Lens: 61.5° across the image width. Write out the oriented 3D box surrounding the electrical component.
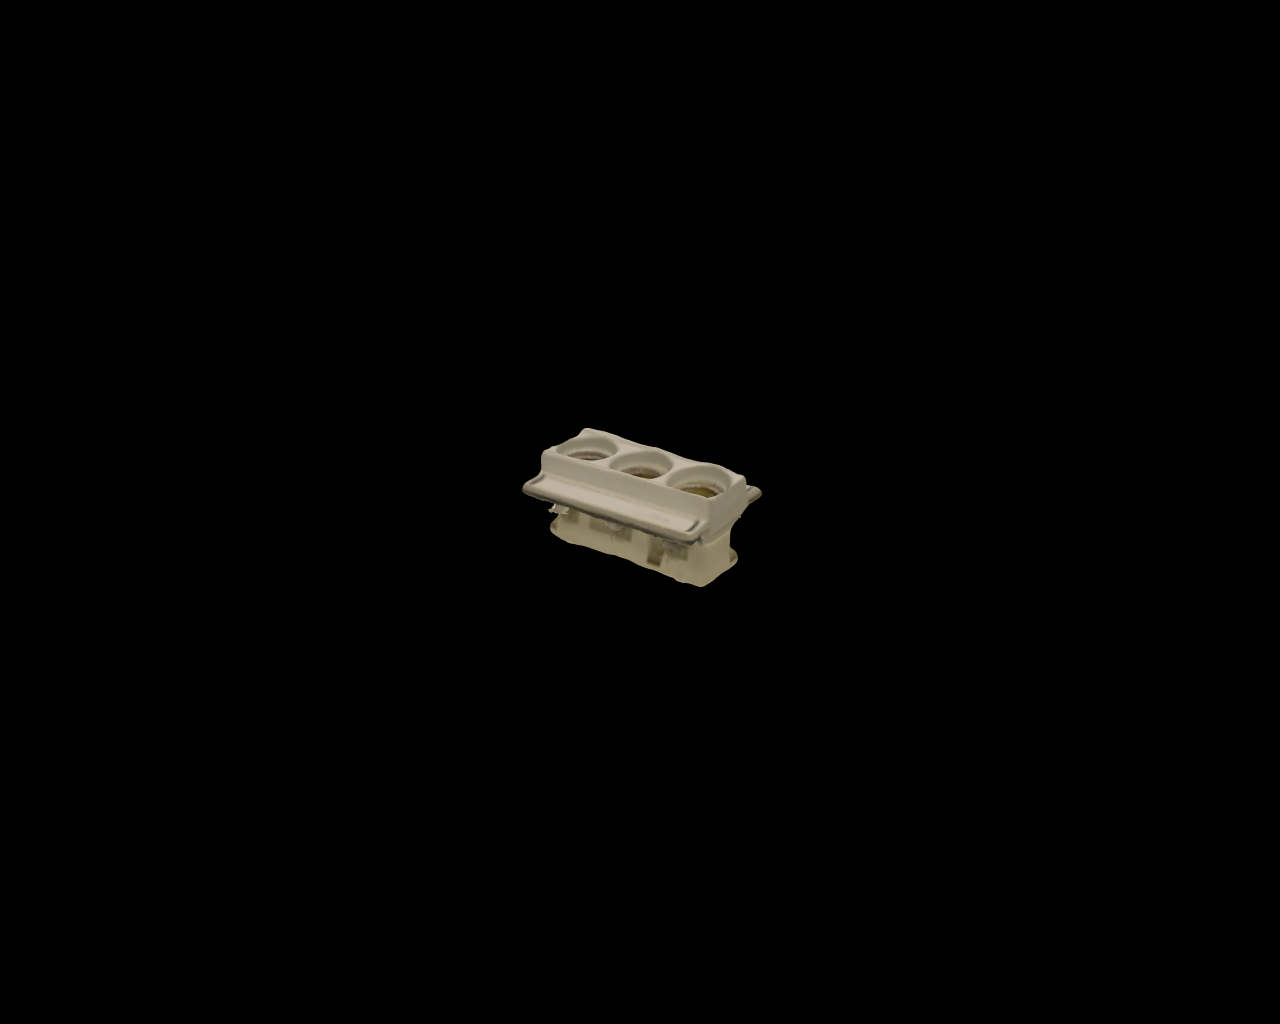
[{"bbox_3d":[0.001,-0.003,0.650,0.121,0.063,0.079,18,32,31],"label":"electrical component"}]
